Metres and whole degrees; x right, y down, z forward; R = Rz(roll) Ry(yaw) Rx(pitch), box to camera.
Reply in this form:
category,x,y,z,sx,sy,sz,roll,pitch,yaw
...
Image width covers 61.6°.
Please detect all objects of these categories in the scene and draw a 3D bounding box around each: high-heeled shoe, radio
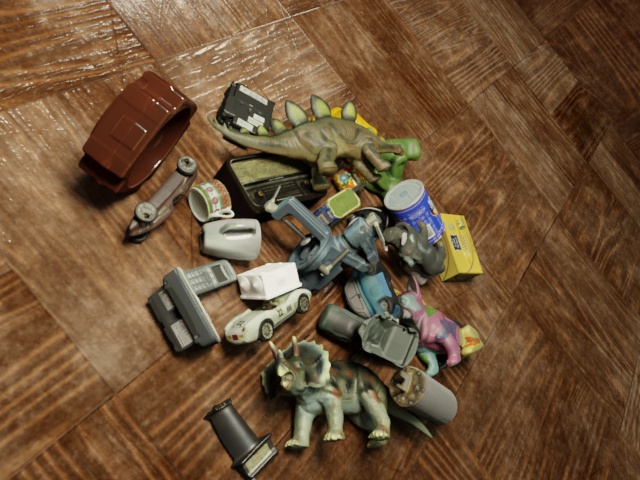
category,x,y,z,sx,sy,sz,roll,pitch,yaw
high-heeled shoe,0.127,-0.044,1.231,0.086,0.145,0.249,51,49,-3
radio,-0.100,-0.117,1.152,0.229,0.073,0.131,-19,77,-41

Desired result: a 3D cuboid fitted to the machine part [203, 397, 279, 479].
category,x,y,z,sx,sy,sz,roll,pitch,yaw
machine part,-0.132,0.329,0.901,0.084,0.039,0.139,-40,94,-34

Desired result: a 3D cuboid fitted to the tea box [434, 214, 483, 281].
category,x,y,z,sx,sy,sz,roll,pitch,yaw
tea box,0.350,0.021,1.413,0.098,0.068,0.169,2,65,-37

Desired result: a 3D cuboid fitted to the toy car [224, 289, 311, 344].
category,x,y,z,sx,sy,sz,roll,pitch,yaw
toy car,-0.091,0.136,0.995,0.202,0.074,0.056,-31,106,-52

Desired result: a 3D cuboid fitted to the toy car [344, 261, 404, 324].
category,x,y,z,sx,sy,sz,roll,pitch,yaw
toy car,0.108,0.116,1.154,0.109,0.103,0.162,38,30,-60

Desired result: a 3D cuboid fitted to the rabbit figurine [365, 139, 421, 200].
category,x,y,z,sx,sy,sz,roll,pitch,yaw
rabbit figurine,0.184,-0.167,1.368,0.159,0.121,0.170,-2,82,-34

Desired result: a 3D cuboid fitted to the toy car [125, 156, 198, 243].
category,x,y,z,sx,sy,sz,roll,pitch,yaw
toy car,-0.284,-0.072,0.978,0.053,0.089,0.202,36,48,-11

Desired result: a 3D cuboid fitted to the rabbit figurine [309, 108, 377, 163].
category,x,y,z,sx,sy,sz,roll,pitch,yaw
rabbit figurine,0.031,-0.240,1.296,0.162,0.122,0.173,47,66,-14

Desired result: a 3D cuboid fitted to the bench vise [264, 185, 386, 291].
category,x,y,z,sx,sy,sz,roll,pitch,yaw
bench vise,-0.002,-0.009,1.062,0.240,0.223,0.129,42,30,-20

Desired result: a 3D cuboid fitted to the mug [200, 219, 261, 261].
category,x,y,z,sx,sy,sz,roll,pitch,yaw
mug,-0.170,-0.004,1.020,0.107,0.109,0.081,0,71,-22

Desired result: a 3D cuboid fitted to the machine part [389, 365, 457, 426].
category,x,y,z,sx,sy,sz,roll,pitch,yaw
machine part,0.204,0.305,1.045,0.243,0.079,0.079,42,42,-46

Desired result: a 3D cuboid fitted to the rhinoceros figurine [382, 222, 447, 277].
category,x,y,z,sx,sy,sz,roll,pitch,yaw
rhinoceros figurine,0.217,0.020,1.246,0.190,0.073,0.112,35,56,-33

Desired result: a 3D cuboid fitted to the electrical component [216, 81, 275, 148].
category,x,y,z,sx,sy,sz,roll,pitch,yaw
electrical component,-0.170,-0.274,1.201,0.115,0.058,0.134,26,53,-21

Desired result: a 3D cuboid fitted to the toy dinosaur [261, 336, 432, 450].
category,x,y,z,sx,sy,sz,roll,pitch,yaw
toy dinosaur,0.046,0.286,1.010,0.404,0.131,0.192,17,55,-38

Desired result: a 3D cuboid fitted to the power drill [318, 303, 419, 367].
category,x,y,z,sx,sy,sz,roll,pitch,yaw
power drill,0.118,0.194,1.056,0.232,0.207,0.086,27,84,-9

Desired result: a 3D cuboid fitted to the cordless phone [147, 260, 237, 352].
category,x,y,z,sx,sy,sz,roll,pitch,yaw
cordless phone,-0.197,0.109,0.959,0.146,0.089,0.184,59,28,6

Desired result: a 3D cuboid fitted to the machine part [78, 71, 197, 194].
category,x,y,z,sx,sy,sz,roll,pitch,yaw
machine part,-0.310,-0.182,0.925,0.087,0.201,0.201,37,4,-6

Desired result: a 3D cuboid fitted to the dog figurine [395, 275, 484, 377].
category,x,y,z,sx,sy,sz,roll,pitch,yaw
dog figurine,0.252,0.185,1.224,0.191,0.108,0.219,-17,74,-40

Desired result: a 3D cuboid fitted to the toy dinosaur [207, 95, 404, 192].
category,x,y,z,sx,sy,sz,roll,pitch,yaw
toy dinosaur,-0.003,-0.209,1.162,0.471,0.105,0.198,-5,66,-32
